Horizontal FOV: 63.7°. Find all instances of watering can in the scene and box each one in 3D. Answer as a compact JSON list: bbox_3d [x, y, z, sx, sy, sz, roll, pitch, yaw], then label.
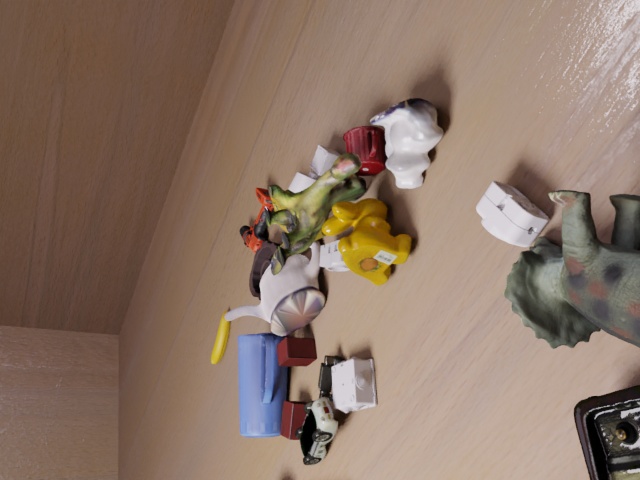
[{"bbox_3d":[-0.108,0.148,1.287,0.344,0.103,0.229,-45,36,14],"label":"watering can"}]

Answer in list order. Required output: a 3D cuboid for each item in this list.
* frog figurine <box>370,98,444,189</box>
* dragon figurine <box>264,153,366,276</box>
[{"bbox_3d":[0.177,-0.184,0.981,0.136,0.124,0.159,-17,100,49],"label":"frog figurine"},{"bbox_3d":[0.003,-0.056,1.105,0.124,0.244,0.402,59,160,18],"label":"dragon figurine"}]
